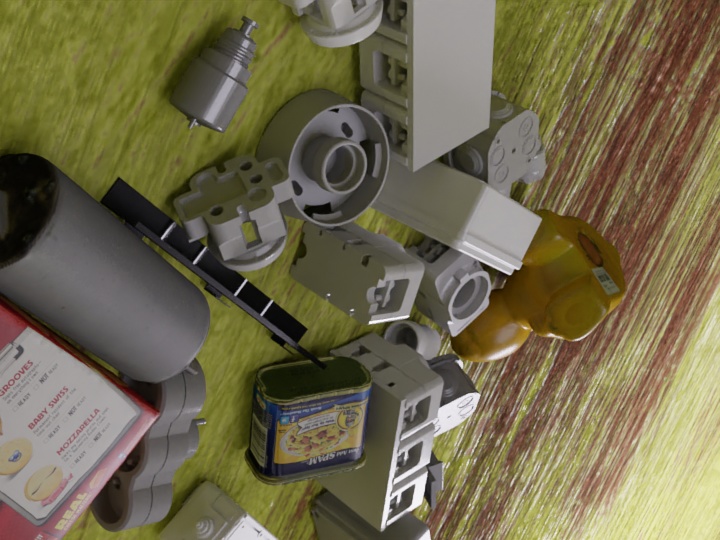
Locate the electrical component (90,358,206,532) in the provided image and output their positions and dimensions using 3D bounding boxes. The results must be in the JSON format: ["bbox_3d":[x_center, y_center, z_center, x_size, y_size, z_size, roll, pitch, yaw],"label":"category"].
[{"bbox_3d":[-0.144,0.123,0.788,0.074,0.052,0.138,-1,116,-50],"label":"electrical component"}]

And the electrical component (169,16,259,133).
[{"bbox_3d":[-0.088,-0.123,0.680,0.040,0.040,0.078,27,94,-55],"label":"electrical component"}]

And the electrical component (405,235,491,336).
[{"bbox_3d":[0.080,0.011,0.970,0.050,0.056,0.089,-41,142,-16],"label":"electrical component"}]

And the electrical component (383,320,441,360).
[{"bbox_3d":[0.049,0.067,0.993,0.046,0.040,0.040,8,109,-58],"label":"electrical component"}]

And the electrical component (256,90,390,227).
[{"bbox_3d":[-0.029,-0.081,0.786,0.099,0.064,0.099,-16,117,-34],"label":"electrical component"}]

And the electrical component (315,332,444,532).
[{"bbox_3d":[0.018,0.143,0.967,0.062,0.089,0.150,-23,132,-40],"label":"electrical component"}]

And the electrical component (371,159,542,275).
[{"bbox_3d":[0.075,-0.050,0.876,0.109,0.109,0.056,21,96,-55],"label":"electrical component"}]

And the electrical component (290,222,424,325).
[{"bbox_3d":[0.000,0.000,0.838,0.056,0.089,0.050,-6,120,-49],"label":"electrical component"}]

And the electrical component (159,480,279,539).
[{"bbox_3d":[-0.118,0.219,0.883,0.061,0.061,0.096,-49,144,-13],"label":"electrical component"}]

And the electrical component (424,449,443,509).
[{"bbox_3d":[0.044,0.196,1.060,0.064,0.081,0.042,-15,131,-16],"label":"electrical component"}]

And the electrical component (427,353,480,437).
[{"bbox_3d":[0.073,0.122,1.036,0.080,0.051,0.080,-26,152,-15],"label":"electrical component"}]

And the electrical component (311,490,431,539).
[{"bbox_3d":[0.014,0.266,1.040,0.056,0.109,0.108,-40,141,-29],"label":"electrical component"}]

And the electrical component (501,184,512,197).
[{"bbox_3d":[0.118,-0.064,0.978,0.040,0.040,0.046,-15,122,-44],"label":"electrical component"}]

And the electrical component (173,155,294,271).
[{"bbox_3d":[-0.082,-0.036,0.737,0.078,0.058,0.057,-24,141,-8],"label":"electrical component"}]

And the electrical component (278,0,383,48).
[{"bbox_3d":[-0.017,-0.185,0.707,0.078,0.058,0.057,-42,139,-22],"label":"electrical component"}]

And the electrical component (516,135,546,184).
[{"bbox_3d":[0.154,-0.112,0.990,0.035,0.035,0.061,-35,137,-29],"label":"electrical component"}]

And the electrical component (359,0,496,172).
[{"bbox_3d":[0.047,-0.164,0.796,0.089,0.062,0.150,-33,138,-32],"label":"electrical component"}]

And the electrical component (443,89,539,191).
[{"bbox_3d":[0.113,-0.111,0.925,0.080,0.051,0.080,-30,136,-34],"label":"electrical component"}]
